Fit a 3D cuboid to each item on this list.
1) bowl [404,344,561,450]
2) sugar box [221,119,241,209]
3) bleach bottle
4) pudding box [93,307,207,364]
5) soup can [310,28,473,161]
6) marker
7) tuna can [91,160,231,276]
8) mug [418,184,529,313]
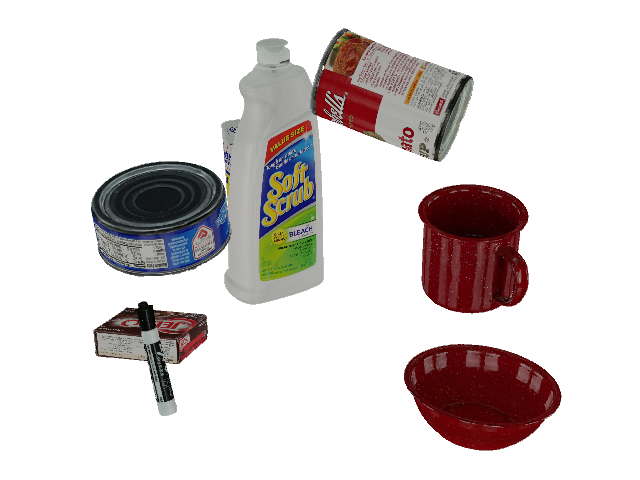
[{"bbox_3d":[0.165,0.170,1.109,0.162,0.055,0.162,3,24,-2],"label":"bowl"},{"bbox_3d":[-0.092,-0.053,1.318,0.048,0.176,0.093,-10,24,-8],"label":"sugar box"},{"bbox_3d":[-0.049,-0.068,1.036,0.102,0.251,0.068,-15,29,-26],"label":"bleach bottle"},{"bbox_3d":[-0.206,0.115,1.301,0.114,0.039,0.090,2,14,16],"label":"pudding box"},{"bbox_3d":[0.053,-0.106,0.783,0.102,0.068,0.068,23,5,13],"label":"soup can"},{"bbox_3d":[-0.168,0.120,1.091,0.020,0.121,0.020,-11,13,2],"label":"marker"},{"bbox_3d":[-0.101,-0.016,0.674,0.086,0.034,0.086,-3,34,2],"label":"tuna can"},{"bbox_3d":[0.137,0.014,0.918,0.093,0.081,0.117,-21,38,-28],"label":"mug"}]
